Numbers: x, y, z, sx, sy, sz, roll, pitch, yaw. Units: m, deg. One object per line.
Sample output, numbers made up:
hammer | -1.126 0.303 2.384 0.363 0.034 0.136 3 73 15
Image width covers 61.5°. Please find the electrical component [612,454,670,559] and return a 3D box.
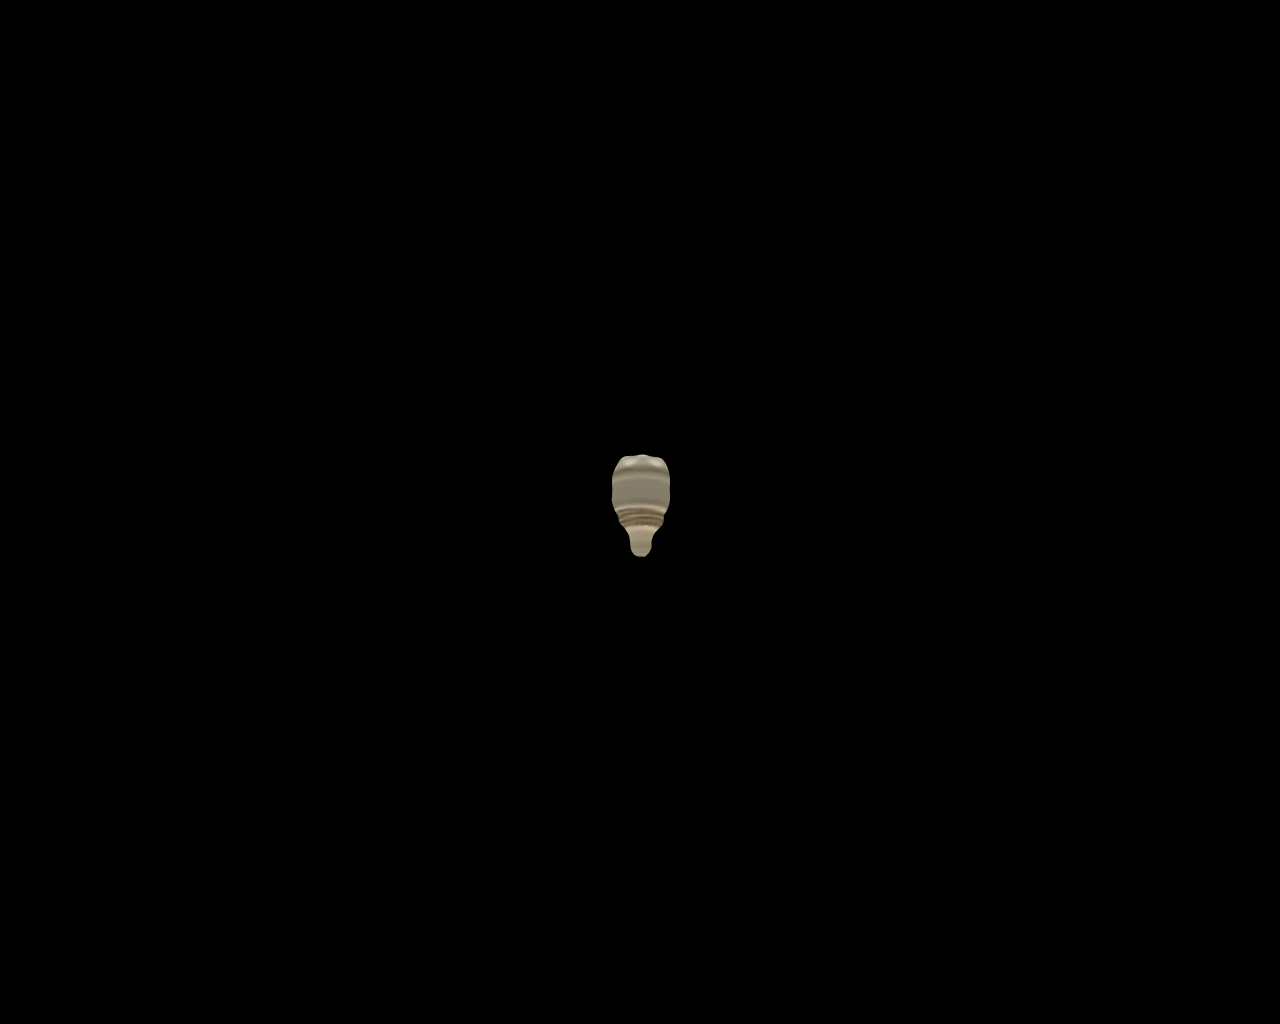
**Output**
electrical component | 0.001 -0.003 0.650 0.035 0.061 0.035 0 -12 0
